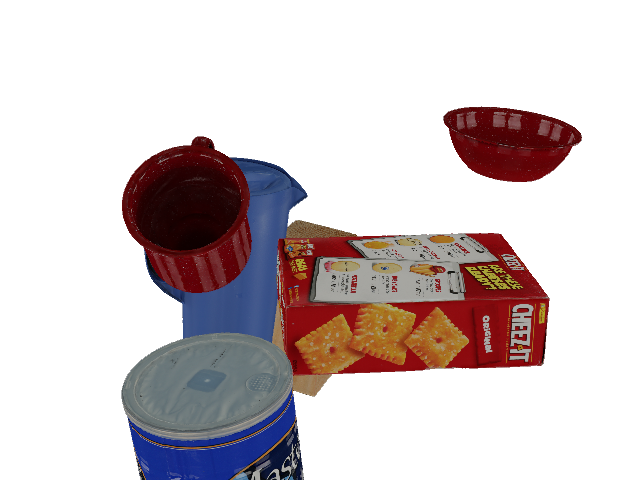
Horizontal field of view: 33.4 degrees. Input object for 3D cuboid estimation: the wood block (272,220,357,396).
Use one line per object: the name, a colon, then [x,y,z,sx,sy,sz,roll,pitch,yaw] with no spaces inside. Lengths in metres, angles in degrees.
wood block: [-0.020,0.089,1.431,0.090,0.206,0.090,14,20,14]

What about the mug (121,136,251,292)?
mug: [-0.095,-0.022,0.810,0.093,0.117,0.081,1,-27,4]

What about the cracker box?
cracker box: [0.071,0.053,0.930,0.213,0.072,0.164,-1,20,-4]

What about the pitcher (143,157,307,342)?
pitcher: [-0.116,0.030,1.265,0.149,0.243,0.144,20,27,33]

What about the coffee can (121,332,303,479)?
coffee can: [-0.061,0.143,0.667,0.103,0.140,0.103,-5,27,2]

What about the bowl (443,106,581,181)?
bowl: [0.221,-0.110,1.254,0.162,0.055,0.162,5,23,-2]
